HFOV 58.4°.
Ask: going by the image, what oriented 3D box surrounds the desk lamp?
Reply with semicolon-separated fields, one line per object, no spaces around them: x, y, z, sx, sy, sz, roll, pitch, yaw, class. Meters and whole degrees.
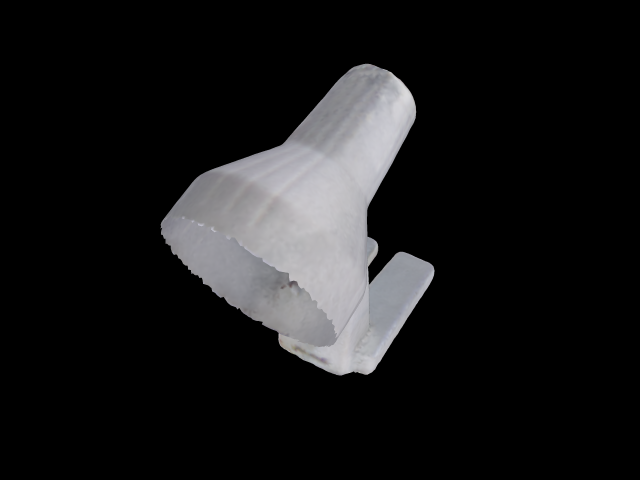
0.004;0.001;0.400;0.117;0.214;0.203;24;50;22;desk lamp
